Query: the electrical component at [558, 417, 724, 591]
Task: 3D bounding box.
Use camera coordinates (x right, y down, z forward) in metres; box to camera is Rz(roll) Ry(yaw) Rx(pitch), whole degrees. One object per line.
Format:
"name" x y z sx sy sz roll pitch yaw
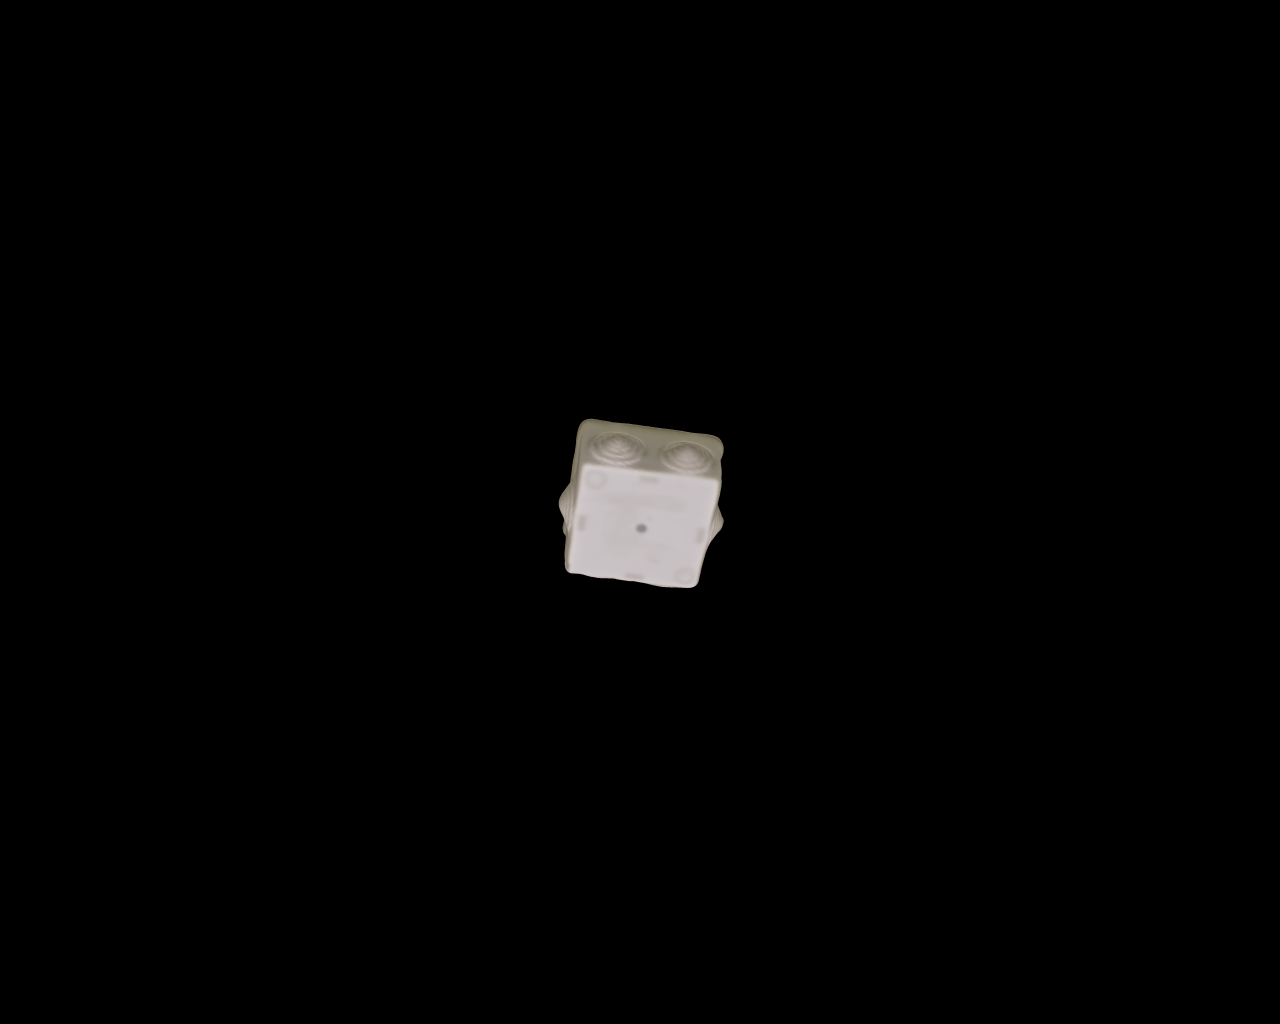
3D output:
"electrical component" 0.001 -0.003 0.650 0.100 0.099 0.048 8 34 -5
